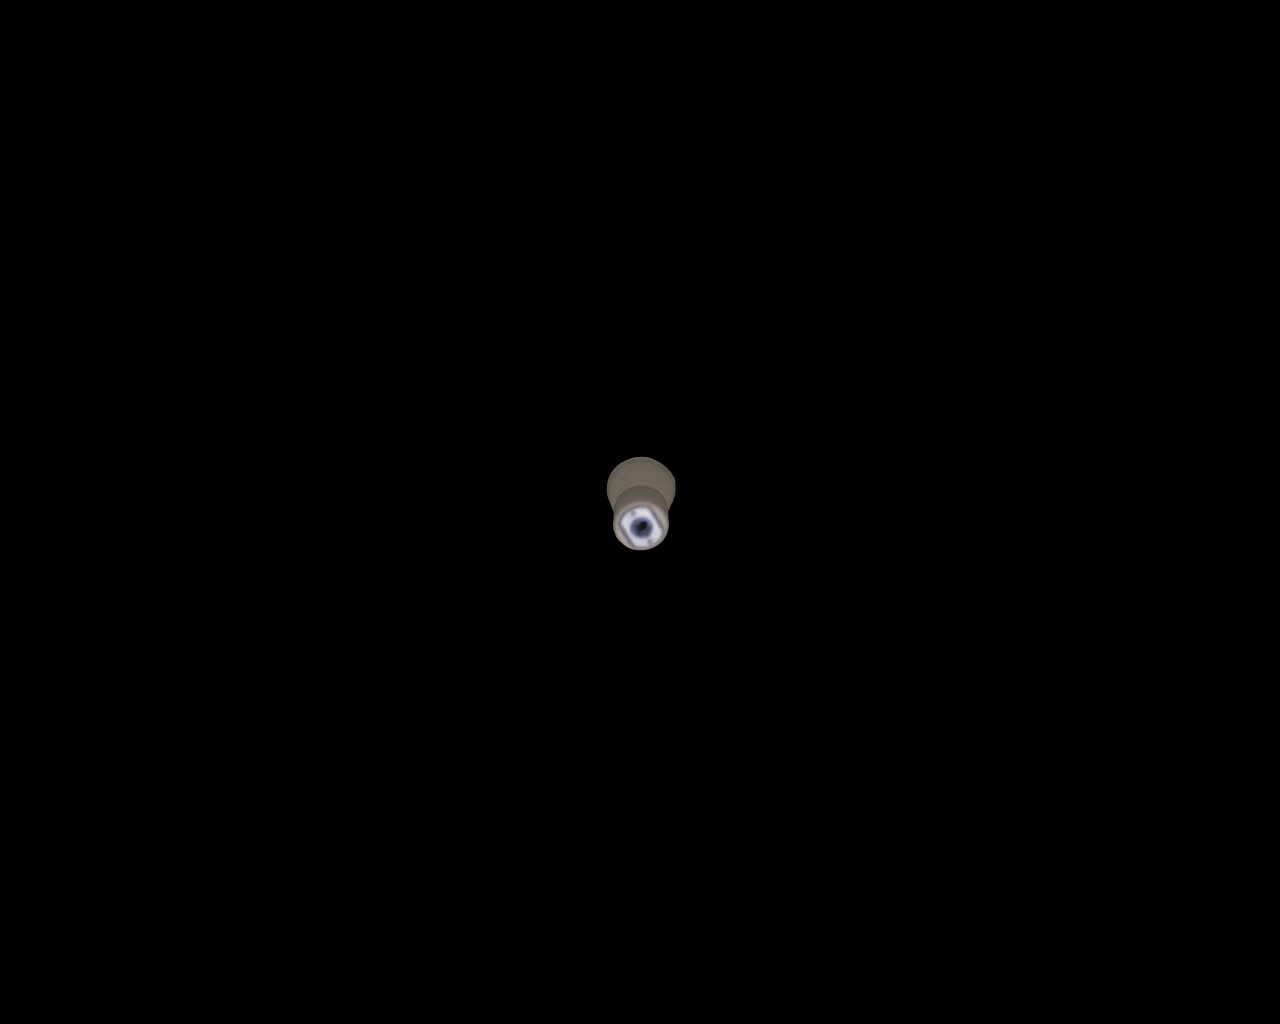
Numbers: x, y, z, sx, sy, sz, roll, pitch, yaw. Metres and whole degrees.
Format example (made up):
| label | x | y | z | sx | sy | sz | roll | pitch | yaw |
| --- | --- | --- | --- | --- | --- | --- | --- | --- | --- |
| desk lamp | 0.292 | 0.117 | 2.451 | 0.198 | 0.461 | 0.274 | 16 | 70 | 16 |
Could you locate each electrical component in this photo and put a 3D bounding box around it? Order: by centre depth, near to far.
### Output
| label | x | y | z | sx | sy | sz | roll | pitch | yaw |
| --- | --- | --- | --- | --- | --- | --- | --- | --- | --- |
| electrical component | 0.001 | -0.003 | 0.650 | 0.044 | 0.044 | 0.065 | 0 | 23 | 0 |
